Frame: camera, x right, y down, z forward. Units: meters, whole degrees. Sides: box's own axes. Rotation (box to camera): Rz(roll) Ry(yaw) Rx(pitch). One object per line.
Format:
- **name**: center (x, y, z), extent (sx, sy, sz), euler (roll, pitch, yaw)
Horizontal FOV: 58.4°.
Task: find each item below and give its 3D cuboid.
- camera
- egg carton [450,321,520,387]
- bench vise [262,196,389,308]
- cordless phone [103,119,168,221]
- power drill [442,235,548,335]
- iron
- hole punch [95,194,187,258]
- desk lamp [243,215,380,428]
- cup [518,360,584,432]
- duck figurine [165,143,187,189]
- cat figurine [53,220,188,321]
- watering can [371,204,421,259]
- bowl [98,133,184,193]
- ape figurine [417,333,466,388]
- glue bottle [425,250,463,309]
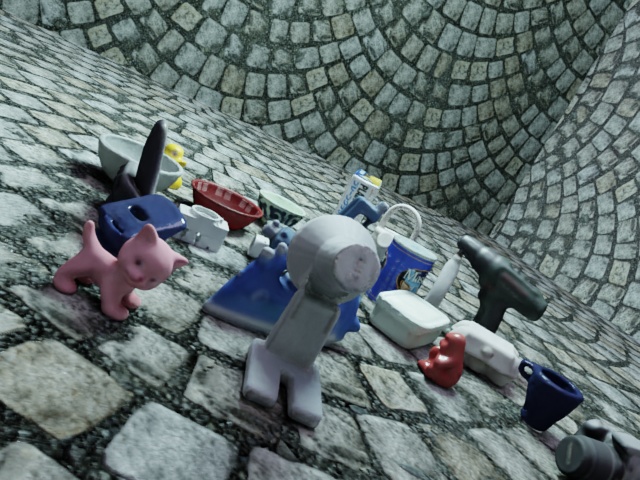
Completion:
- **camera**: center (0.428, 0.329, 0.875), extent (0.137, 0.101, 0.143), euler (24, 14, -16)
- **egg carton**: center (0.322, 0.221, 1.132), extent (0.150, 0.069, 0.107), euler (31, 14, 11)
- **bench vise**: center (0.012, 0.008, 0.984), extent (0.208, 0.219, 0.121), euler (22, 15, -23)
- **cordless phone**: center (-0.278, -0.113, 0.935), extent (0.094, 0.185, 0.147), euler (22, 15, -23)
- **power drill**: center (0.352, 0.129, 1.228), extent (0.229, 0.208, 0.076), euler (32, 14, 15)
- **iron**: center (-0.036, 0.064, 0.852), extent (0.259, 0.141, 0.118), euler (16, 18, -41)
- **hole punch**: center (-0.260, -0.019, 0.824), extent (0.101, 0.091, 0.108), euler (12, 21, -49)
- **desk lamp**: center (0.001, 0.080, 0.711), extent (0.118, 0.213, 0.203), euler (25, 14, -11)
- **cup**: center (0.381, 0.274, 0.996), extent (0.117, 0.095, 0.092), euler (38, 17, 36)
- **duck figurine**: center (-0.333, -0.172, 1.255), extent (0.104, 0.086, 0.078), euler (35, 15, 27)
- **cat figurine**: center (-0.228, 0.025, 0.672), extent (0.128, 0.117, 0.067), euler (28, 13, -2)
- **watering can**: center (0.166, 0.009, 1.337), extent (0.101, 0.194, 0.173), euler (26, 14, -6)
- **bowl**: center (-0.355, -0.136, 1.106), extent (0.167, 0.074, 0.167), euler (26, 14, -7)
- **ape figurine**: center (0.213, 0.195, 0.963), extent (0.076, 0.092, 0.078), euler (34, 15, 23)
- **glue bottle**: center (0.299, 0.087, 1.355), extent (0.037, 0.173, 0.078), euler (29, 14, 7)
